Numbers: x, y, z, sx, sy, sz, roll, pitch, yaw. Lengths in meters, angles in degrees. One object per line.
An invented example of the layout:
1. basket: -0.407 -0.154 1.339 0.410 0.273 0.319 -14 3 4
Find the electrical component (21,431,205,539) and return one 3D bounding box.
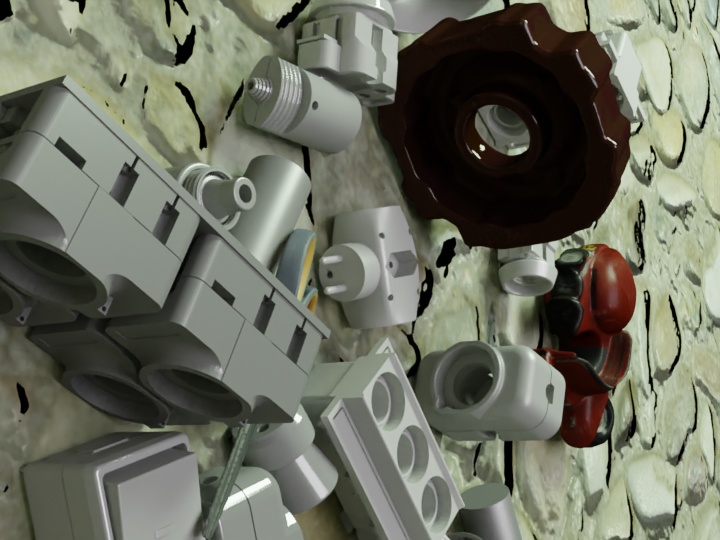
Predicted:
1. electrical component: -0.110 0.130 0.511 0.062 0.061 0.096 -15 96 -54

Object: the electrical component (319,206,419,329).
1. electrical component: 0.000 0.000 0.698 0.079 0.043 0.077 -10 92 -54

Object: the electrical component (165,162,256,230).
1. electrical component: -0.084 -0.036 0.573 0.043 0.062 0.043 12 74 -52

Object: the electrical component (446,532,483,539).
1. electrical component: 0.077 0.220 0.758 0.047 0.055 0.055 51 47 -41

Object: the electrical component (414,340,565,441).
1. electrical component: 0.088 0.086 0.759 0.059 0.095 0.053 37 56 -45

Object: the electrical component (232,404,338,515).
1. electrical component: -0.044 0.106 0.619 0.045 0.045 0.055 -51 123 -45

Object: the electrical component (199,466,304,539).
1. electrical component: -0.068 0.155 0.570 0.059 0.054 0.095 -16 98 -53

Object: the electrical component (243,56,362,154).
1. electrical component: -0.040 -0.102 0.660 0.081 0.043 0.043 14 73 -52

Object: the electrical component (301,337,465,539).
1. electrical component: 0.010 0.115 0.675 0.078 0.063 0.121 -49 123 -46

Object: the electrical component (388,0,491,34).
1. electrical component: 0.054 -0.219 0.767 0.099 0.099 0.064 25 59 -49

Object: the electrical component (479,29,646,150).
1. electrical component: 0.164 -0.149 0.881 0.078 0.121 0.063 54 43 -33

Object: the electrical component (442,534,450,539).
1. electrical component: 0.041 0.219 0.698 0.065 0.077 0.047 49 6 -2

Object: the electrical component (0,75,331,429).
1. electrical component: -0.114 0.007 0.488 0.186 0.105 0.060 47 49 -39

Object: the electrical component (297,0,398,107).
1. electrical component: -0.007 -0.146 0.702 0.078 0.058 0.057 16 74 -51

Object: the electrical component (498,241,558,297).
1. electrical component: 0.138 -0.011 0.887 0.066 0.048 0.055 34 50 -46
